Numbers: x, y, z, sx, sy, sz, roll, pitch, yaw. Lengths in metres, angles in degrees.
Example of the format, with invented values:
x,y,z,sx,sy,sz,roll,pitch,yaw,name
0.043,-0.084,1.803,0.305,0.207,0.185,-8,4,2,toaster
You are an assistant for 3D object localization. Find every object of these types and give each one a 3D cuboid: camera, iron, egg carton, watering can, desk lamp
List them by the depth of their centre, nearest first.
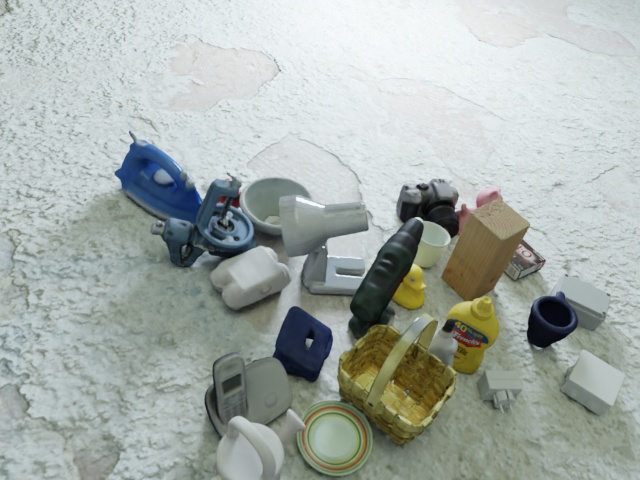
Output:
x,y,z,sx,sy,sz,roll,pitch,yaw,name
-0.099,0.318,0.848,0.100,0.194,0.173,25,48,12,watering can
0.011,0.004,1.149,0.203,0.213,0.118,3,47,-8,desk lamp
-0.137,0.077,1.152,0.151,0.069,0.107,-25,56,-30,egg carton
-0.334,-0.133,1.260,0.257,0.141,0.119,32,50,19,iron
0.268,-0.073,1.350,0.143,0.101,0.136,0,47,-11,camera

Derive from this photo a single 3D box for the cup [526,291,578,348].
x,y,z,sx,sy,sz,roll,pitch,yaw,name
0.464,0.166,1.169,0.091,0.095,0.118,26,48,13,cup

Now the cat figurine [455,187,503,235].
x,y,z,sx,sy,sz,roll,pitch,yaw,name
0.382,-0.080,1.367,0.128,0.118,0.067,-12,51,-21,cat figurine

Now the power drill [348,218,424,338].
x,y,z,sx,sy,sz,roll,pitch,yaw,name
0.121,0.090,1.095,0.075,0.208,0.230,26,48,14,power drill

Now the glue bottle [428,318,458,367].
x,y,z,sx,sy,sz,roll,pitch,yaw,name
0.215,0.196,1.038,0.078,0.173,0.037,20,47,9,glue bottle

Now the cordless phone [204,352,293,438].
x,y,z,sx,sy,sz,roll,pitch,yaw,name
-0.114,0.233,0.931,0.148,0.185,0.094,-26,56,-30,cordless phone

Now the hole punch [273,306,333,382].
x,y,z,sx,sy,sz,roll,pitch,yaw,name
-0.028,0.189,1.054,0.101,0.091,0.109,17,47,5,hole punch

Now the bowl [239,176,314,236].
x,y,z,sx,sy,sz,roll,pitch,yaw,name
-0.098,-0.064,1.288,0.167,0.075,0.167,6,47,-6,bowl

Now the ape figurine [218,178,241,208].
x,y,z,sx,sy,sz,roll,pitch,yaw,name
-0.206,-0.098,1.286,0.076,0.092,0.078,38,52,23,ape figurine

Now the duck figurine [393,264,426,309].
x,y,z,sx,sy,sz,roll,pitch,yaw,name
0.185,0.082,1.199,0.078,0.086,0.104,-18,53,-25,duck figurine

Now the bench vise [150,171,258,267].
x,y,z,sx,sy,sz,roll,pitch,yaw,name
-0.223,-0.032,1.133,0.208,0.220,0.121,-15,52,-23,bench vise
